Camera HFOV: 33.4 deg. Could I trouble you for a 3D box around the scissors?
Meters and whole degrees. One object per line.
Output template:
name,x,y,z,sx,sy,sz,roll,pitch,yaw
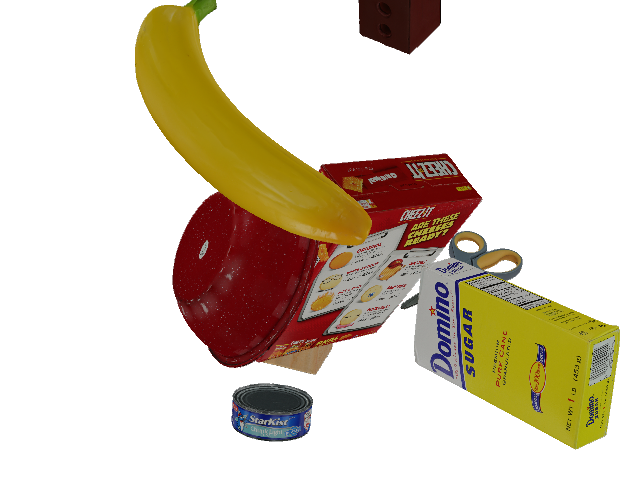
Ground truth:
scissors,0.145,0.030,1.221,0.201,0.016,0.096,-11,41,-33

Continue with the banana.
banana,-0.048,-0.065,0.543,0.069,0.198,0.037,-23,-32,-15

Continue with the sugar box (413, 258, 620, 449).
sugar box,0.150,0.085,0.850,0.048,0.093,0.176,-14,25,-40

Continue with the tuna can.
tuna can,-0.052,0.182,1.135,0.086,0.034,0.086,5,12,-1

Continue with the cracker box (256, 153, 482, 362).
cracker box,0.029,0.015,1.018,0.163,0.072,0.214,-9,-35,-40

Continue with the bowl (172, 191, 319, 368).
bowl,-0.068,0.014,0.826,0.055,0.162,0.162,22,-12,-30

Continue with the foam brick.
foam brick,0.066,-0.203,0.877,0.053,0.051,0.078,27,-33,24

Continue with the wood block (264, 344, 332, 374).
wood block,-0.025,0.063,1.452,0.090,0.206,0.090,12,21,11
